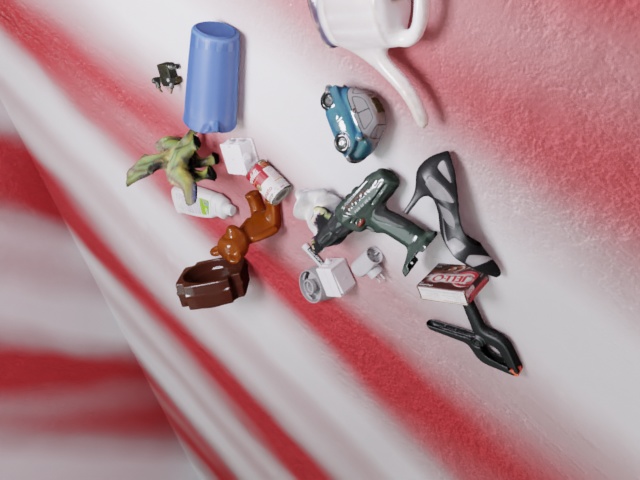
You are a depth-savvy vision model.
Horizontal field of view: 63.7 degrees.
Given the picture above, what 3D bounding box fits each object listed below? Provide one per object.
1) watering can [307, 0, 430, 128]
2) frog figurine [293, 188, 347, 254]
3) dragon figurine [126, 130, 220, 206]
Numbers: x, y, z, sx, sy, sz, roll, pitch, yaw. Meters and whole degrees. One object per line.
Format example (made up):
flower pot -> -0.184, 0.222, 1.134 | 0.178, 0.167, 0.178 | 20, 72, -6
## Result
watering can -> 0.088, -0.363, 0.877 | 0.225, 0.105, 0.341 | 16, 126, 41
frog figurine -> 0.004, -0.061, 1.215 | 0.162, 0.123, 0.134 | -116, 5, -59
dragon figurine -> -0.411, -0.190, 1.390 | 0.242, 0.420, 0.120 | -18, 126, 12
